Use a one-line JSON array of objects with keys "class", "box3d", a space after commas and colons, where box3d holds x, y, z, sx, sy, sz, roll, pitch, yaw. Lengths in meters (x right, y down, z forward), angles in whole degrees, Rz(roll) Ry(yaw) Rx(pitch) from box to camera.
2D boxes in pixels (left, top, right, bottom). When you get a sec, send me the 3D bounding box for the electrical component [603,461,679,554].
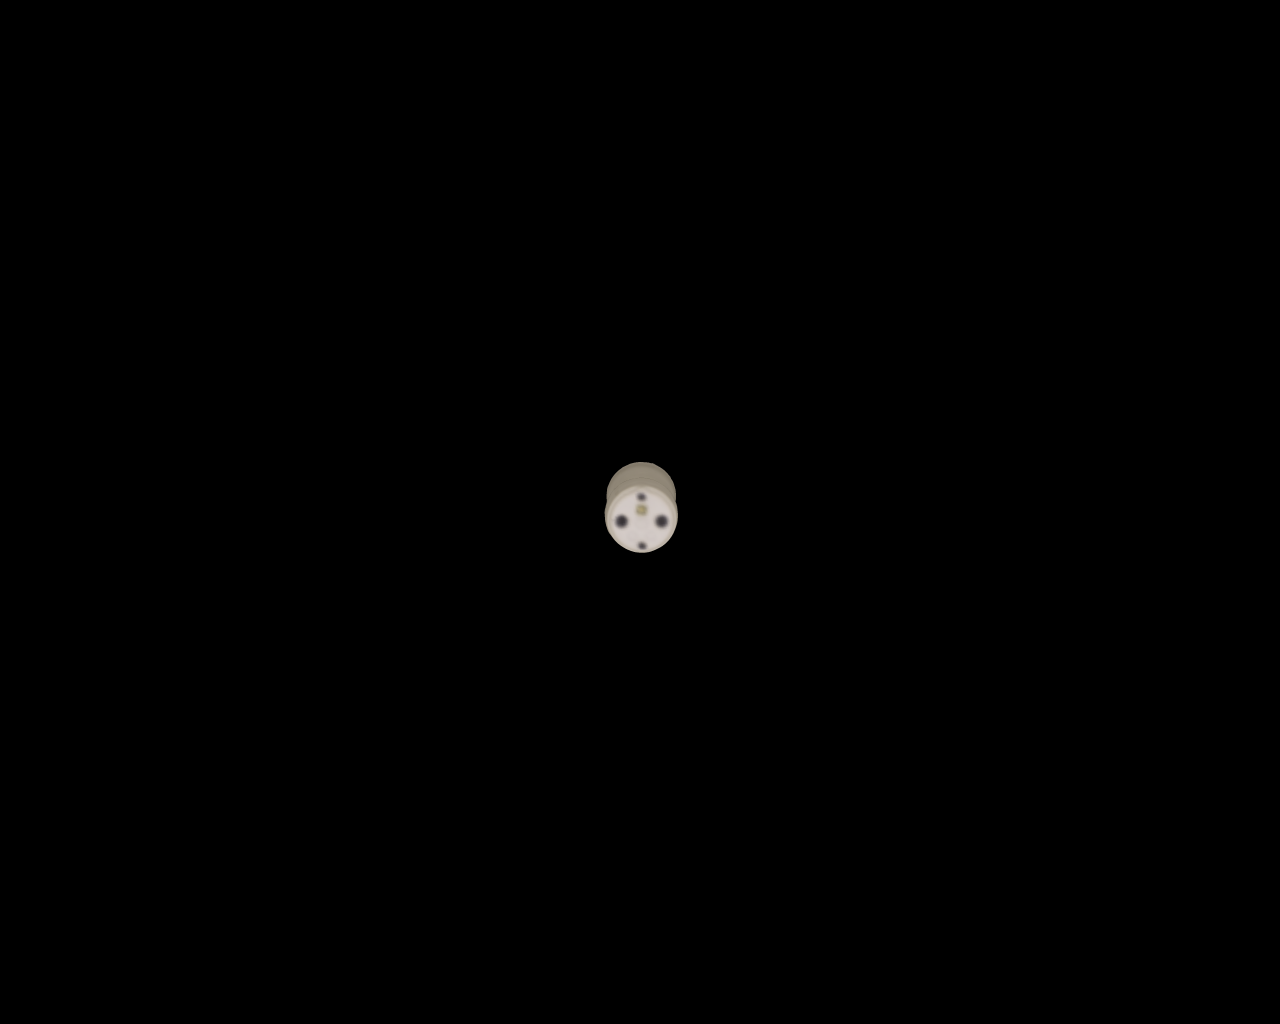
[{"class": "electrical component", "box3d": [0.001, -0.003, 0.650, 0.045, 0.044, 0.055, 0, 17, 0]}]
